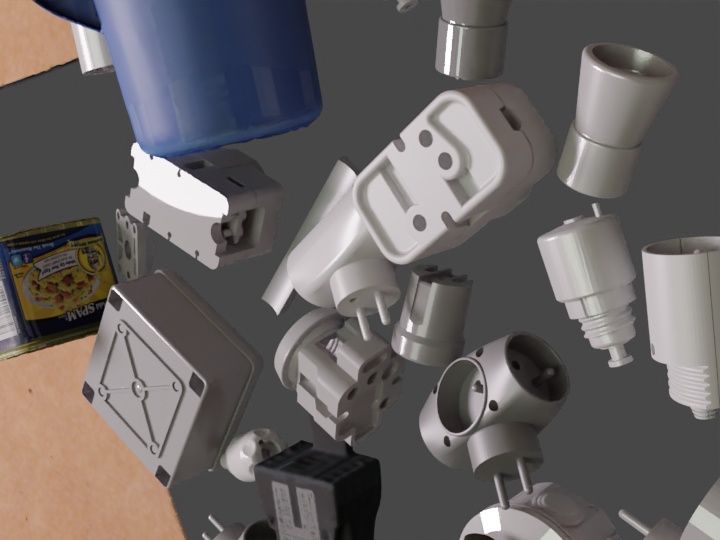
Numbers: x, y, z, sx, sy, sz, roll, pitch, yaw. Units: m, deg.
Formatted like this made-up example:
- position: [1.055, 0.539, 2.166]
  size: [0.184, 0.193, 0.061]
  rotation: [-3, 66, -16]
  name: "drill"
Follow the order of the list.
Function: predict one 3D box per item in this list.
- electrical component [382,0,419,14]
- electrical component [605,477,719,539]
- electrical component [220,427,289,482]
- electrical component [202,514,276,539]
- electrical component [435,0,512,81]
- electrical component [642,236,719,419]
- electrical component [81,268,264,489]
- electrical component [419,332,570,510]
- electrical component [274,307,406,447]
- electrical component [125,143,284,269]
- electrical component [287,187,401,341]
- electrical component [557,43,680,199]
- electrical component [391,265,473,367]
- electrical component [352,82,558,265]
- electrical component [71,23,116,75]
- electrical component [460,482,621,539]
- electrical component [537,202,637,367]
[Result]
- position: [0.007, -0.170, 0.562]
  size: [0.040, 0.040, 0.078]
  rotation: [-38, 78, 41]
  name: "electrical component"
- position: [0.153, 0.146, 0.522]
  size: [0.074, 0.052, 0.138]
  rotation: [35, 123, 29]
  name: "electrical component"
- position: [-0.076, 0.127, 0.729]
  size: [0.061, 0.035, 0.035]
  rotation: [-22, 88, 52]
  name: "electrical component"
- position: [-0.083, 0.204, 0.751]
  size: [0.079, 0.044, 0.077]
  rotation: [39, 125, 27]
  name: "electrical component"
- position: [0.057, -0.127, 0.531]
  size: [0.044, 0.044, 0.065]
  rotation: [23, 122, 35]
  name: "electrical component"
- position: [0.154, 0.028, 0.491]
  size: [0.043, 0.043, 0.081]
  rotation: [1, 103, 41]
  name: "electrical component"
- position: [-0.133, 0.074, 0.747]
  size: [0.109, 0.056, 0.108]
  rotation: [41, 127, 25]
  name: "electrical component"
- position: [0.073, 0.085, 0.566]
  size: [0.077, 0.044, 0.079]
  rotation: [-46, 42, 39]
  name: "electrical component"
- position: [-0.013, 0.059, 0.636]
  size: [0.057, 0.058, 0.078]
  rotation: [39, 143, 30]
  name: "electrical component"
- position: [-0.096, -0.046, 0.679]
  size: [0.089, 0.056, 0.050]
  rotation: [32, 122, 30]
  name: "electrical component"
- position: [0.000, 0.000, 0.602]
  size: [0.077, 0.043, 0.079]
  rotation: [-44, 52, 43]
  name: "electrical component"
- position: [0.116, -0.067, 0.498]
  size: [0.044, 0.044, 0.065]
  rotation: [33, 127, 30]
  name: "electrical component"
- position: [0.041, 0.025, 0.593]
  size: [0.040, 0.040, 0.046]
  rotation: [23, 111, 34]
  name: "electrical component"
- position: [0.050, -0.050, 0.547]
  size: [0.095, 0.059, 0.053]
  rotation: [-42, 74, 41]
  name: "electrical component"
- position: [-0.172, -0.174, 0.715]
  size: [0.043, 0.043, 0.081]
  rotation: [-6, 98, 42]
  name: "electrical component"
- position: [0.097, 0.157, 0.575]
  size: [0.080, 0.051, 0.080]
  rotation: [14, 112, 38]
  name: "electrical component"
- position: [0.115, 0.008, 0.521]
  size: [0.040, 0.040, 0.078]
  rotation: [-17, 92, 43]
  name: "electrical component"
